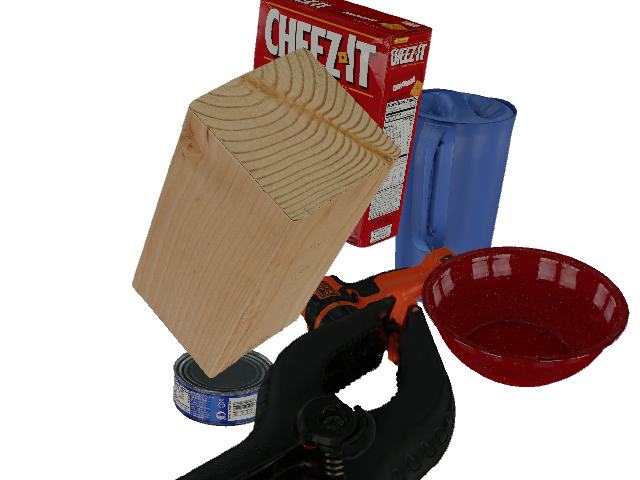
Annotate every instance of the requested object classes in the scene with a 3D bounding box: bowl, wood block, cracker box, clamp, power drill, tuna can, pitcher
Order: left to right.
[{"bbox_3d":[-0.082,0.123,0.908,0.086,0.034,0.086,4,21,-2],"label":"tuna can"},{"bbox_3d":[-0.042,-0.010,0.667,0.090,0.091,0.206,-33,-15,-33],"label":"wood block"},{"bbox_3d":[0.008,-0.120,1.038,0.164,0.214,0.071,25,31,33],"label":"cracker box"},{"bbox_3d":[0.011,0.087,0.404,0.120,0.039,0.171,27,50,20],"label":"clamp"},{"bbox_3d":[0.077,0.068,1.104,0.187,0.057,0.185,-10,27,-20],"label":"power drill"},{"bbox_3d":[0.145,-0.046,1.248,0.149,0.243,0.145,-6,26,-20],"label":"pitcher"},{"bbox_3d":[0.160,0.068,0.854,0.162,0.055,0.162,0,31,0],"label":"bowl"}]
